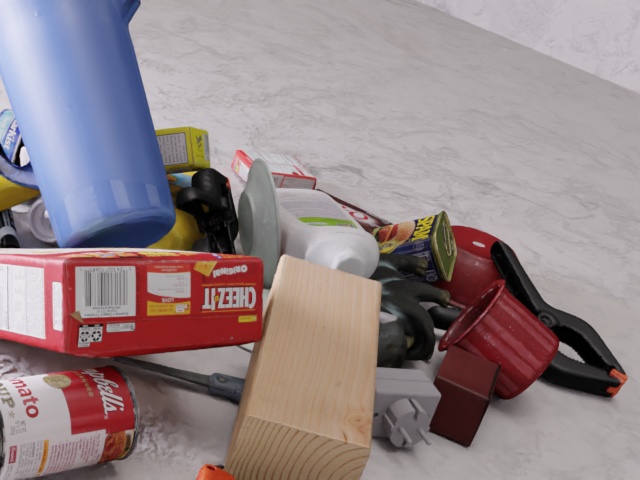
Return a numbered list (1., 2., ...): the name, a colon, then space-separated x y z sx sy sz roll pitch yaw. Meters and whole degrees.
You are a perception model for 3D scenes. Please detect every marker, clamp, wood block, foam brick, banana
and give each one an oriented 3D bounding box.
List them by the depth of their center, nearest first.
1. wood block: -0.010 0.111 0.825 0.090 0.090 0.206 17 32 -5
2. foam brick: 0.125 0.139 0.958 0.051 0.053 0.078 23 21 9
3. banana: -0.328 -0.022 0.972 0.070 0.037 0.197 14 28 16
4. marker: -0.301 -0.014 1.019 0.020 0.020 0.121 7 25 -26
5. clamp: -0.100 -0.013 1.041 0.039 0.120 0.171 -12 16 7
6. clamp: 0.233 0.088 1.135 0.210 0.036 0.164 31 44 11

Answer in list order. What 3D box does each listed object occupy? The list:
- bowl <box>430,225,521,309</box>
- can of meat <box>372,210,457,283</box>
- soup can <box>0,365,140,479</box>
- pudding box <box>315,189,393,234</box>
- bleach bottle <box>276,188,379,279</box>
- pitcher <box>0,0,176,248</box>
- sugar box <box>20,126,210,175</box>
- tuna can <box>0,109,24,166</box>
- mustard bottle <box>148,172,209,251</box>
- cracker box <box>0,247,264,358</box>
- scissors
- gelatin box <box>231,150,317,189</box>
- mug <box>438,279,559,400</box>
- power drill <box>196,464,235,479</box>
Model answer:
1. bowl: 0.178 0.027 1.255 0.162 0.055 0.162 16 23 -7
2. can of meat: 0.100 0.014 1.173 0.084 0.057 0.102 -13 18 18
3. soup can: -0.184 0.125 0.726 0.102 0.068 0.069 -3 31 -40
4. pudding box: 0.017 -0.019 1.255 0.114 0.039 0.089 28 24 21
5. bleach bottle: -0.007 0.001 1.065 0.102 0.068 0.251 -1 13 -12
6. pitcher: -0.226 -0.105 0.984 0.144 0.149 0.243 -7 71 -38
7. sugar box: -0.206 -0.084 1.089 0.176 0.048 0.093 -4 1 5
8. tuna can: -0.317 -0.091 1.095 0.033 0.086 0.086 16 22 -3
9. mustard bottle: -0.153 -0.035 1.132 0.096 0.058 0.191 23 23 9
10. cracker box: -0.170 0.042 0.820 0.163 0.072 0.214 0 1 -40
11. scissors: -0.070 0.130 0.871 0.201 0.016 0.096 9 25 -22
12. gelatin box: -0.058 -0.085 1.362 0.089 0.030 0.073 5 25 -32
13. mug: 0.170 0.102 1.035 0.081 0.117 0.093 42 67 -1
14. power drill: -0.002 0.219 0.668 0.187 0.057 0.184 19 19 -6
